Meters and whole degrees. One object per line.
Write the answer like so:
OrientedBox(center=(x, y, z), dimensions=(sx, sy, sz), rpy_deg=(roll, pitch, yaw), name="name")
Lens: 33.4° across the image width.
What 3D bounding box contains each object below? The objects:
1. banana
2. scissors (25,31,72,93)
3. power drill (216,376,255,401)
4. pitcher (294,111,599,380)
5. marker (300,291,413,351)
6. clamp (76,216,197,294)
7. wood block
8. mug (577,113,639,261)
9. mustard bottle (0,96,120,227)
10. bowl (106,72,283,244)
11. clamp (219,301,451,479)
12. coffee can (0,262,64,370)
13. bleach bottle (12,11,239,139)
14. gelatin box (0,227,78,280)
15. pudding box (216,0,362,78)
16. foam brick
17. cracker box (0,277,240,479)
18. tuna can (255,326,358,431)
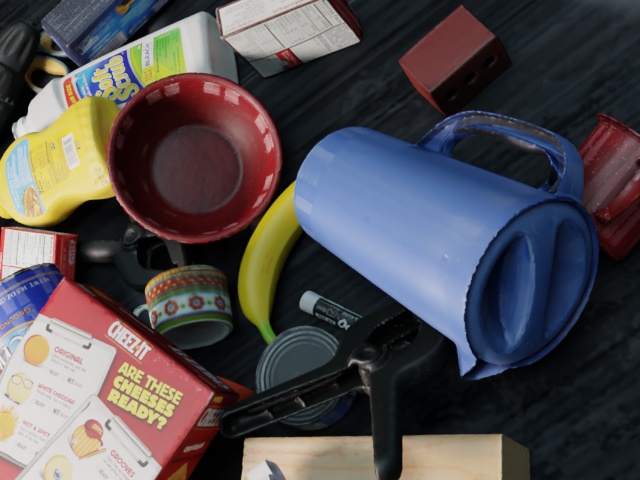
OrientedBox(center=(-0.024, -0.003, 0.968), dimensions=(0.070, 0.037, 0.198), rpy_deg=(25, 84, 12), name="banana")
OrientedBox(center=(-0.339, -0.222, 1.210), dimensions=(0.202, 0.016, 0.096), rpy_deg=(29, 83, 31), name="scissors")
OrientedBox(center=(-0.118, 0.206, 0.895), dimensions=(0.185, 0.057, 0.187), rpy_deg=(3, 68, 44), name="power drill")
OrientedBox(center=(0.091, -0.017, 0.836), dimensions=(0.149, 0.145, 0.243), rpy_deg=(-33, 37, -21), name="pitcher")
OrientedBox(center=(0.035, 0.075, 0.917), dimensions=(0.121, 0.020, 0.020), rpy_deg=(24, 82, 30), name="marker")
OrientedBox(center=(-0.183, 0.007, 1.036), dimensions=(0.120, 0.039, 0.172), rpy_deg=(-51, 52, 8), name="clamp")
OrientedBox(center=(0.050, 0.200, 0.819), dimensions=(0.206, 0.090, 0.090), rpy_deg=(-5, 70, 23), name="wood block")
OrientedBox(center=(0.226, -0.037, 0.818), dimensions=(0.093, 0.117, 0.081), rpy_deg=(39, 96, -2), name="mug")
OrientedBox(center=(-0.271, -0.065, 1.070), dimensions=(0.192, 0.058, 0.096), rpy_deg=(-23, 80, 32), name="mustard bottle")
OrientedBox(center=(-0.117, -0.072, 1.001), dimensions=(0.162, 0.055, 0.162), rpy_deg=(1, 81, -5), name="bowl")
OrientedBox(center=(0.030, 0.104, 0.835), dimensions=(0.165, 0.036, 0.209), rpy_deg=(5, 36, 33), name="clamp")
OrientedBox(center=(-0.244, 0.106, 0.965), dimensions=(0.103, 0.102, 0.140), rpy_deg=(-38, 78, 7), name="coffee can")
OrientedBox(center=(-0.207, -0.142, 1.091), dimensions=(0.251, 0.068, 0.102), rpy_deg=(-19, 64, 21), name="bleach bottle")
OrientedBox(center=(-0.280, 0.026, 1.060), dimensions=(0.089, 0.030, 0.073), rpy_deg=(6, 93, 36), name="gelatin box")
OrientedBox(center=(-0.028, -0.204, 1.013), dimensions=(0.114, 0.090, 0.039), rpy_deg=(-19, 64, 18), name="pudding box")
OrientedBox(center=(0.119, -0.158, 0.946), dimensions=(0.078, 0.053, 0.051), rpy_deg=(-41, 59, 6), name="foam brick")
OrientedBox(center=(-0.191, 0.164, 0.853), dimensions=(0.164, 0.072, 0.214), rpy_deg=(34, 90, 19), name="cracker box")
OrientedBox(center=(-0.010, 0.119, 0.912), dimensions=(0.086, 0.033, 0.086), rpy_deg=(-9, 67, 22), name="tuna can")
